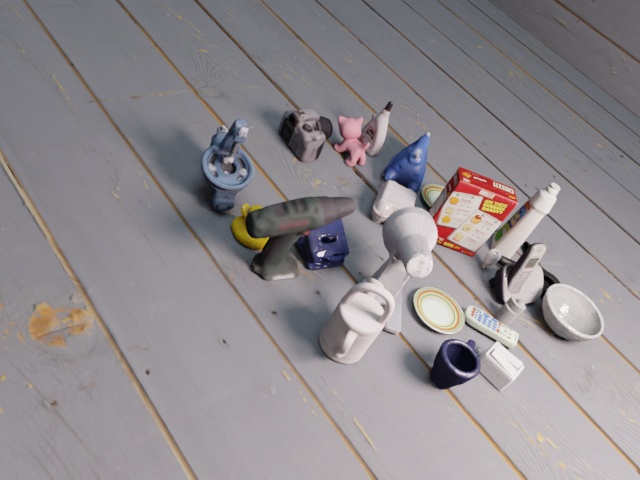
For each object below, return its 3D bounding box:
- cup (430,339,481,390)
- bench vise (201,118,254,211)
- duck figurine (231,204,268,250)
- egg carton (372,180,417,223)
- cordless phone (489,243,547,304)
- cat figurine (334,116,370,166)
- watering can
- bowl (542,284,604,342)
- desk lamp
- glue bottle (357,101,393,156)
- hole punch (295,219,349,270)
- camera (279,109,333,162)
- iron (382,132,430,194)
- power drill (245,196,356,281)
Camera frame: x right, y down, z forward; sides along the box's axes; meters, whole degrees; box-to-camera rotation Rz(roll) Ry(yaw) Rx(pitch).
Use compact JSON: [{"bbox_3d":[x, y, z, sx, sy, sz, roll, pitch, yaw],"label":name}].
[{"bbox_3d":[0.277,0.260,1.193,0.091,0.095,0.118,41,43,13],"label":"cup"},{"bbox_3d":[-0.216,-0.203,1.288,0.122,0.219,0.207,-10,54,-35],"label":"bench vise"},{"bbox_3d":[-0.142,-0.036,1.264,0.104,0.086,0.078,41,43,14],"label":"duck figurine"},{"bbox_3d":[0.196,-0.092,1.514,0.107,0.069,0.150,27,42,-2],"label":"egg carton"},{"bbox_3d":[0.530,0.078,1.440,0.148,0.185,0.094,-4,51,-31],"label":"cordless phone"},{"bbox_3d":[0.094,-0.290,1.618,0.067,0.117,0.127,-16,58,-38],"label":"cat figurine"},{"bbox_3d":[0.077,0.145,1.123,0.101,0.194,0.173,15,43,-15],"label":"watering can"},{"bbox_3d":[0.629,0.197,1.460,0.168,0.074,0.167,15,43,-15],"label":"bowl"},{"bbox_3d":[0.178,0.060,1.247,0.118,0.213,0.203,19,43,-10],"label":"desk lamp"},{"bbox_3d":[0.168,-0.330,1.656,0.037,0.173,0.078,-21,61,-40],"label":"glue bottle"},{"bbox_3d":[0.012,0.005,1.304,0.109,0.091,0.101,-8,53,-34],"label":"hole punch"},{"bbox_3d":[-0.021,-0.302,1.580,0.137,0.100,0.143,-13,56,-36],"label":"camera"},{"bbox_3d":[0.275,-0.245,1.654,0.118,0.141,0.258,30,42,1],"label":"iron"},{"bbox_3d":[-0.055,-0.010,1.193,0.230,0.208,0.075,-5,52,-32],"label":"power drill"}]
